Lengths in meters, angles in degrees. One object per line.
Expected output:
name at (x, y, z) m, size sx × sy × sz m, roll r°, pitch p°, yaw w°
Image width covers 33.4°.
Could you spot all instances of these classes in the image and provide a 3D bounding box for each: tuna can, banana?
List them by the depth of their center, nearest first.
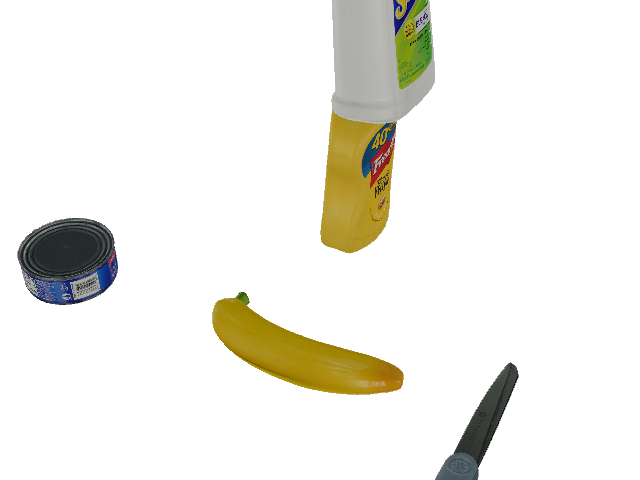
banana at (-0.026, 0.080, 0.836) m, size 0.069 × 0.037 × 0.198 m, roll -27°, pitch 36°, yaw -35°
tuna can at (-0.227, 0.019, 0.963) m, size 0.086 × 0.034 × 0.086 m, roll -1°, pitch 39°, yaw 1°

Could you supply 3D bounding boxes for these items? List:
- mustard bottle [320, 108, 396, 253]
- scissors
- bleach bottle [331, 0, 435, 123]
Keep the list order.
mustard bottle at (0.039, -0.088, 1.005) m, size 0.058 × 0.192 × 0.096 m, roll 20°, pitch 41°, yaw 20°
scissors at (0.085, 0.136, 0.561) m, size 0.096 × 0.016 × 0.201 m, roll 26°, pitch 44°, yaw 33°
bleach bottle at (0.043, -0.226, 0.837) m, size 0.068 × 0.251 × 0.102 m, roll 12°, pitch 37°, yaw 28°
